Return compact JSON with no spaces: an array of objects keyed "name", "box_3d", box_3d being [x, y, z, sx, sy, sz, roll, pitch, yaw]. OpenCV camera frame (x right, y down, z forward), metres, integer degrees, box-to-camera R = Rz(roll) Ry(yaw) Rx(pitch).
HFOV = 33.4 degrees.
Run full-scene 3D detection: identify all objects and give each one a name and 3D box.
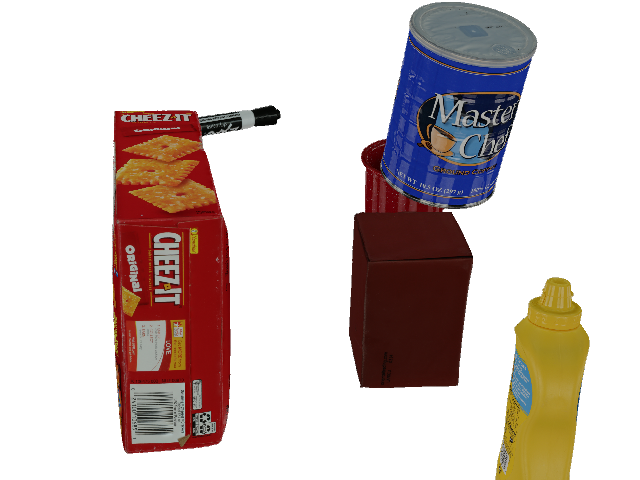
[{"name":"cracker box","box_3d":[-0.106,0.018,0.738,0.072,0.164,0.214,-2,24,-9]},{"name":"marker","box_3d":[-0.093,-0.109,0.994,0.120,0.020,0.020,-13,5,-24]},{"name":"mustard bottle","box_3d":[0.179,0.121,0.856,0.058,0.192,0.096,3,19,2]},{"name":"coffee can","box_3d":[0.112,-0.112,0.888,0.102,0.140,0.103,6,36,-5]},{"name":"mug","box_3d":[0.099,-0.053,1.116,0.117,0.081,0.093,-11,33,-18]},{"name":"foam brick","box_3d":[0.044,0.030,0.543,0.053,0.078,0.051,0,30,-5]}]
